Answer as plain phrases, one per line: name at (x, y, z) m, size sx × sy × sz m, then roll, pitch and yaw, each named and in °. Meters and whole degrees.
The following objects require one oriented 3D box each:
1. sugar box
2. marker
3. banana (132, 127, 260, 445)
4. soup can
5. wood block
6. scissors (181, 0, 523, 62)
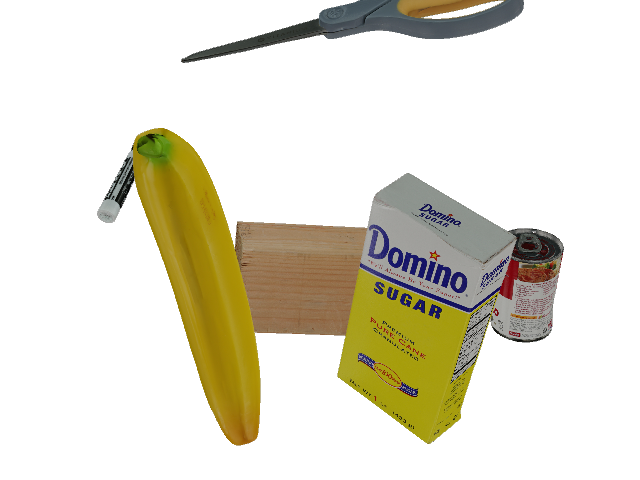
sugar box at (0.068, 0.050, 0.741) m, size 0.093 × 0.176 × 0.048 m, roll 33°, pitch 47°, yaw 27°
marker at (-0.195, -0.066, 1.077) m, size 0.020 × 0.121 × 0.020 m, roll 9°, pitch -43°, yaw 8°
banana at (-0.065, 0.017, 0.553) m, size 0.037 × 0.198 × 0.069 m, roll -7°, pitch 35°, yaw 11°
soup can at (0.216, 0.047, 1.124) m, size 0.068 × 0.102 × 0.068 m, roll 0°, pitch 30°, yaw 0°
wood block at (0.018, 0.039, 1.064) m, size 0.206 × 0.091 × 0.090 m, roll 3°, pitch 16°, yaw -9°
scissors at (0.021, -0.143, 0.638) m, size 0.202 × 0.096 × 0.016 m, roll -1°, pitch -45°, yaw 20°
